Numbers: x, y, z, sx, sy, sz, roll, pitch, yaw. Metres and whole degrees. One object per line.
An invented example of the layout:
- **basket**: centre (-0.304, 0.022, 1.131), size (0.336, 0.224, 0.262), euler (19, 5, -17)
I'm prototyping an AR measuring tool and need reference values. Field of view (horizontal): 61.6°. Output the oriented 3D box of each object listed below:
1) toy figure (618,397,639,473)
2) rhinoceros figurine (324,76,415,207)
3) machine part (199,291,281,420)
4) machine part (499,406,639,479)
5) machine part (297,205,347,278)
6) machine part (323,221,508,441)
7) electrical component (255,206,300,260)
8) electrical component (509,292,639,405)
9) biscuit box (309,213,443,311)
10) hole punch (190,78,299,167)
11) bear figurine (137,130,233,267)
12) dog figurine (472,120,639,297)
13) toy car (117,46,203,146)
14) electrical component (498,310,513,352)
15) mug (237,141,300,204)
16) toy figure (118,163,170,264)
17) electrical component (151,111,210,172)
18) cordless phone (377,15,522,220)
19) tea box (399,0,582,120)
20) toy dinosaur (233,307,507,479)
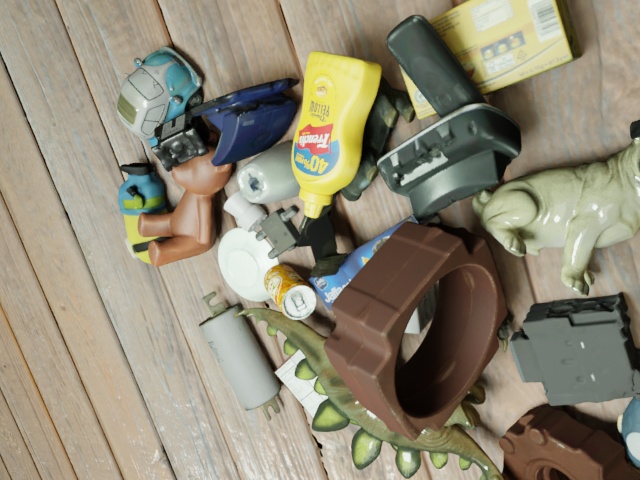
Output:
- **toy figure**: centre (0.379, 0.249, 0.627), size (0.064, 0.058, 0.154), euler (-137, 40, -62)
- **rhinoceros figurine**: centre (0.042, -0.119, 0.692), size (0.112, 0.073, 0.190), euler (36, 123, 16)
- **machine part**: centre (-0.138, 0.202, 0.930), size (0.079, 0.079, 0.243), euler (-26, 94, 37)
- **machine part**: centre (0.304, 0.298, 0.659), size (0.180, 0.056, 0.179), euler (31, 131, 44)
- **machine part**: centre (-0.002, -0.002, 0.747), size (0.084, 0.039, 0.139), euler (-63, 26, 28)
- **machine part**: centre (0.111, 0.096, 0.592), size (0.087, 0.201, 0.201), euler (24, 152, 44)
- **electrical component**: centre (-0.059, -0.011, 0.830), size (0.094, 0.021, 0.063), euler (-37, 87, 34)
- **electrical component**: centre (0.299, 0.131, 0.632), size (0.134, 0.058, 0.114), euler (-17, 96, 36)
- **biscuit box**: centre (0.077, 0.029, 0.733), size (0.203, 0.063, 0.059), euler (-34, 86, 37)
- **hole punch**: centre (-0.097, -0.161, 0.735), size (0.116, 0.142, 0.092), euler (-7, 103, 49)
- **bear figurine**: centre (-0.208, -0.068, 0.843), size (0.120, 0.132, 0.195), euler (53, 140, 40)
- **dog figurine**: centre (0.275, -0.061, 0.560), size (0.172, 0.121, 0.190), euler (33, 109, 13)
- **toy car**: centre (-0.264, -0.216, 0.837), size (0.109, 0.103, 0.161), euler (47, 124, 10)
- **electrical component**: centre (0.200, 0.109, 0.694), size (0.102, 0.045, 0.078), euler (-25, 95, 37)
- **mug**: centre (-0.073, -0.088, 0.758), size (0.110, 0.107, 0.080), euler (-19, 96, 34)
- **toy figure**: centre (-0.304, -0.044, 0.943), size (0.089, 0.082, 0.180), euler (12, 112, 32)
- **electrical component**: centre (-0.203, -0.157, 0.798), size (0.075, 0.119, 0.047), euler (-22, 127, 9)
- **cordless phone**: centre (0.107, -0.127, 0.570), size (0.147, 0.089, 0.184), euler (-27, 106, 44)
- **tea box**: centre (0.175, -0.205, 0.575), size (0.170, 0.068, 0.098), euler (-13, 100, 37)
- **toy dinosaur**: centre (0.062, 0.205, 0.763), size (0.472, 0.105, 0.198), euler (38, 115, 23)
